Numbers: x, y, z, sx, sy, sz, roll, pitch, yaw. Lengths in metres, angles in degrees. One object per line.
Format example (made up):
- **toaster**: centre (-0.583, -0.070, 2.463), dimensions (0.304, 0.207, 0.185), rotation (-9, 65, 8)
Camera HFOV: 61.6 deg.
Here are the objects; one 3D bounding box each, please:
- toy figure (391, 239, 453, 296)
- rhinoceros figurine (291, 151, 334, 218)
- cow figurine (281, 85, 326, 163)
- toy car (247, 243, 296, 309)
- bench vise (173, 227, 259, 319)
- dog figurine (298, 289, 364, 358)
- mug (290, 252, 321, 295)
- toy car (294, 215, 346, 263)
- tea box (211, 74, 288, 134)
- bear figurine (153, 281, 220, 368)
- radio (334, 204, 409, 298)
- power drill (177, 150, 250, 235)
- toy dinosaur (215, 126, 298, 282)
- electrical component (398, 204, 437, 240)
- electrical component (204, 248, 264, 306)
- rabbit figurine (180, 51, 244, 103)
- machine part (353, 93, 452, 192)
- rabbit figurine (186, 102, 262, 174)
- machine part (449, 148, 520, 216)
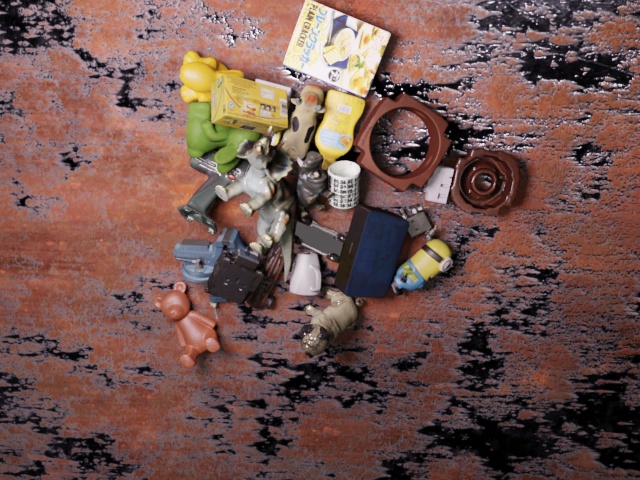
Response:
- **toy figure**: centre (0.261, 0.071, 1.393), dimensions (0.180, 0.082, 0.089), rotation (-33, 101, 12)
- **rhinoceros figurine**: centre (-0.023, -0.138, 1.321), dimensions (0.073, 0.190, 0.112), rotation (-20, 65, -23)
- **cow figurine**: centre (-0.045, -0.281, 1.300), dimensions (0.085, 0.127, 0.194), rotation (19, 106, -8)
- **toy car**: centre (-0.138, 0.095, 1.433), dimensions (0.089, 0.053, 0.202), rotation (28, 104, -1)
- **bench vise**: centre (-0.264, 0.079, 1.406), dimensions (0.224, 0.129, 0.240), rotation (-3, 124, -6)
- **dog figurine**: centre (0.035, 0.216, 1.381), dimensions (0.172, 0.190, 0.121), rotation (-39, 99, 9)
- **mug**: centre (-0.033, 0.087, 1.399), dimensions (0.081, 0.110, 0.107), rotation (-1, 95, -26)
- **toy car**: centre (-0.003, -0.004, 1.401), dimensions (0.202, 0.056, 0.073), rotation (26, 97, -5)
- **tea box**: centre (-0.160, -0.305, 1.228), dimensions (0.169, 0.068, 0.098), rotation (5, 79, -38)
- **bear figurine**: centre (-0.359, 0.219, 1.435), dimensions (0.120, 0.132, 0.195), rotation (-31, 106, 3)
- **radio**: centre (0.132, 0.032, 1.372), dimensions (0.131, 0.073, 0.229), rotation (8, 106, -26)
- **power drill**: centre (-0.239, -0.119, 1.337), dimensions (0.232, 0.086, 0.207), rotation (27, 75, 1)
- **toy dinosaur**: centre (-0.113, -0.091, 1.295), dimensions (0.192, 0.131, 0.404), rotation (-47, 139, -23)
- **electrical component**: centre (0.255, -0.046, 1.383), dimensions (0.078, 0.045, 0.102), rotation (-22, 101, 6)
- **electrical component**: centre (-0.207, 0.086, 1.324), dimensions (0.115, 0.058, 0.134), rotation (22, 113, -26)
- **rabbit figurine**: centre (-0.267, -0.371, 1.268), dimensions (0.162, 0.173, 0.121), rotation (21, 99, 2)
- **machine part**: centre (0.197, -0.235, 1.309), dimensions (0.201, 0.087, 0.201), rotation (31, 98, -10)
- **rabbit figurine**: centre (-0.228, -0.246, 1.283), dimensions (0.170, 0.121, 0.159), rotation (6, 78, 2)
- **machine part**: centre (0.409, -0.146, 1.348), dimensions (0.179, 0.056, 0.179), rotation (0, 102, 2)
